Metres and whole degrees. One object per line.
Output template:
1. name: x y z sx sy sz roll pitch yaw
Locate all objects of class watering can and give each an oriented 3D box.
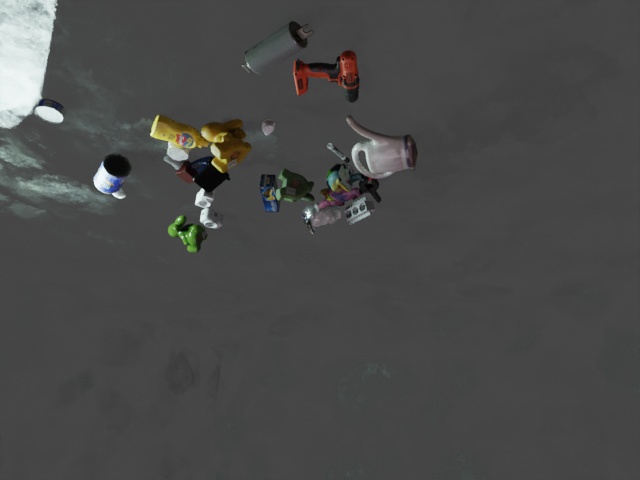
1. watering can: 0.213 -0.313 1.747 0.224 0.106 0.341 -6 151 13

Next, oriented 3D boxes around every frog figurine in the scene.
1. frog figurine: 0.007 -0.110 2.193 0.160 0.125 0.134 -34 140 -7
